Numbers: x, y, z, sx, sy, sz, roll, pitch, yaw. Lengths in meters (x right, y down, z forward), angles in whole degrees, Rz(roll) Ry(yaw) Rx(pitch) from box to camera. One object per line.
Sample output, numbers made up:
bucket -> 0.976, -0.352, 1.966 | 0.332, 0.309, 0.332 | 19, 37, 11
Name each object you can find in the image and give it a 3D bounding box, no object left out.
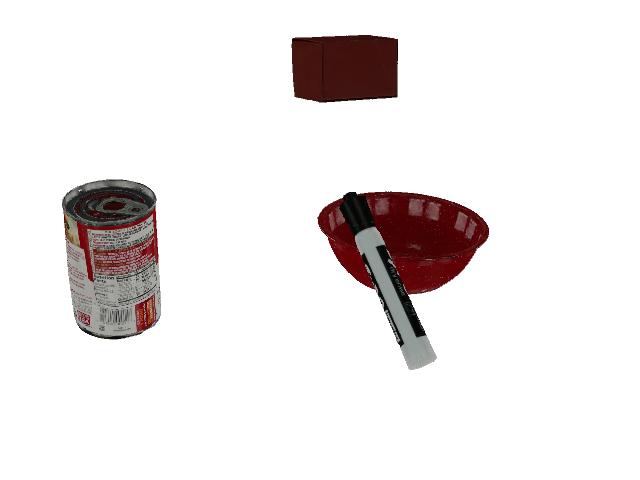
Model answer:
soup can -> -0.155, 0.015, 0.801 | 0.068, 0.102, 0.068 | 1, 29, -1
bowl -> 0.077, 0.007, 1.014 | 0.162, 0.055, 0.162 | 2, 23, -1
foam brick -> 0.021, -0.147, 0.913 | 0.078, 0.051, 0.053 | -8, 17, -28
marker -> 0.041, 0.023, 0.677 | 0.020, 0.121, 0.020 | -21, -16, -7
